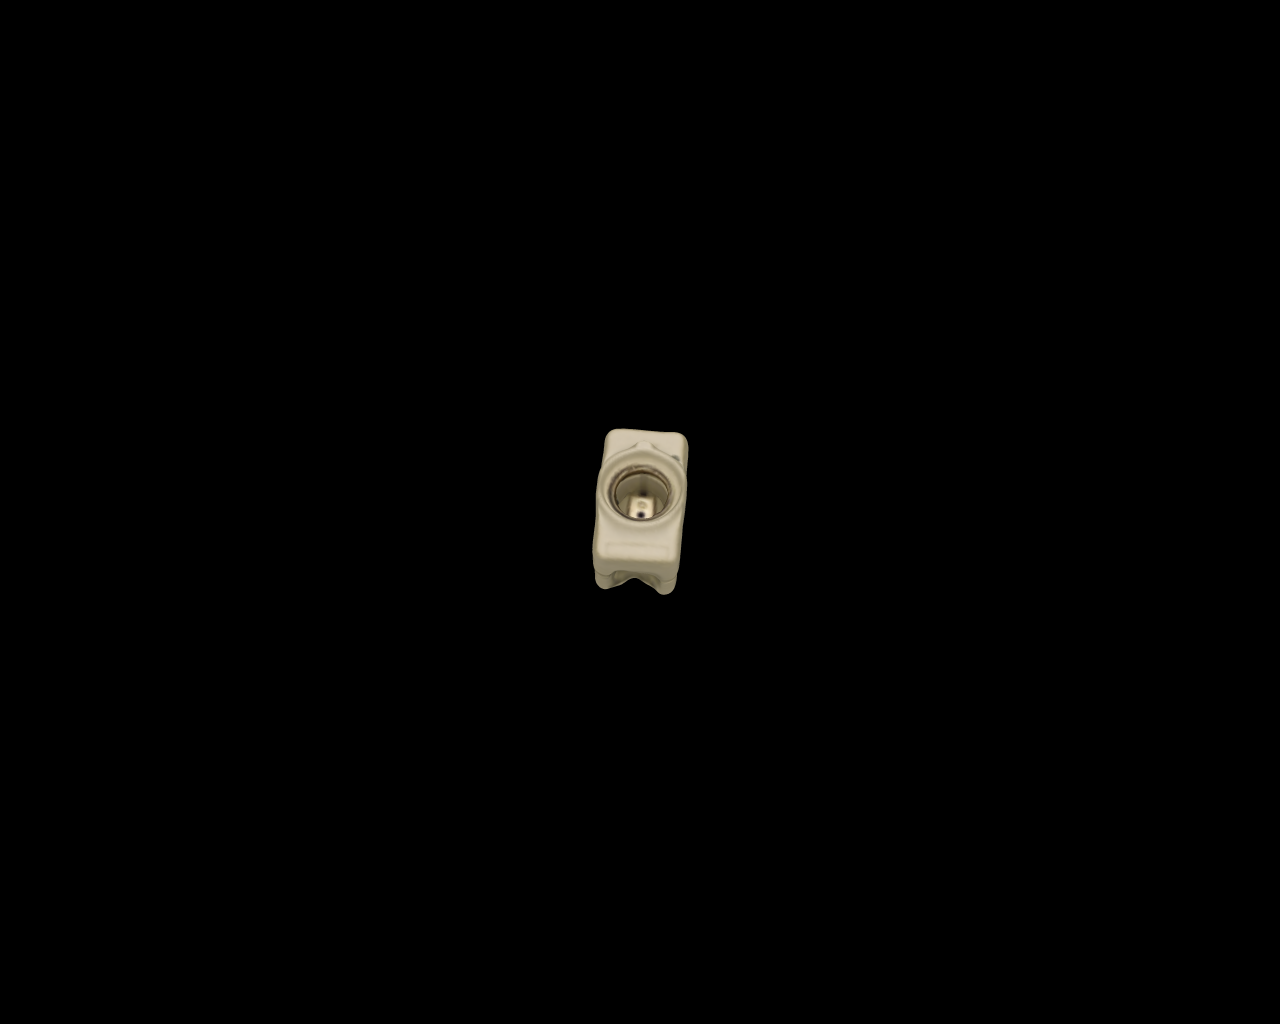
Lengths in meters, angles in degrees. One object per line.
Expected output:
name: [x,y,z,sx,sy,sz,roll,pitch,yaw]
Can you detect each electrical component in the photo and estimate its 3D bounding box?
electrical component: [0.001,-0.003,0.650,0.050,0.089,0.055,4,-28,2]
